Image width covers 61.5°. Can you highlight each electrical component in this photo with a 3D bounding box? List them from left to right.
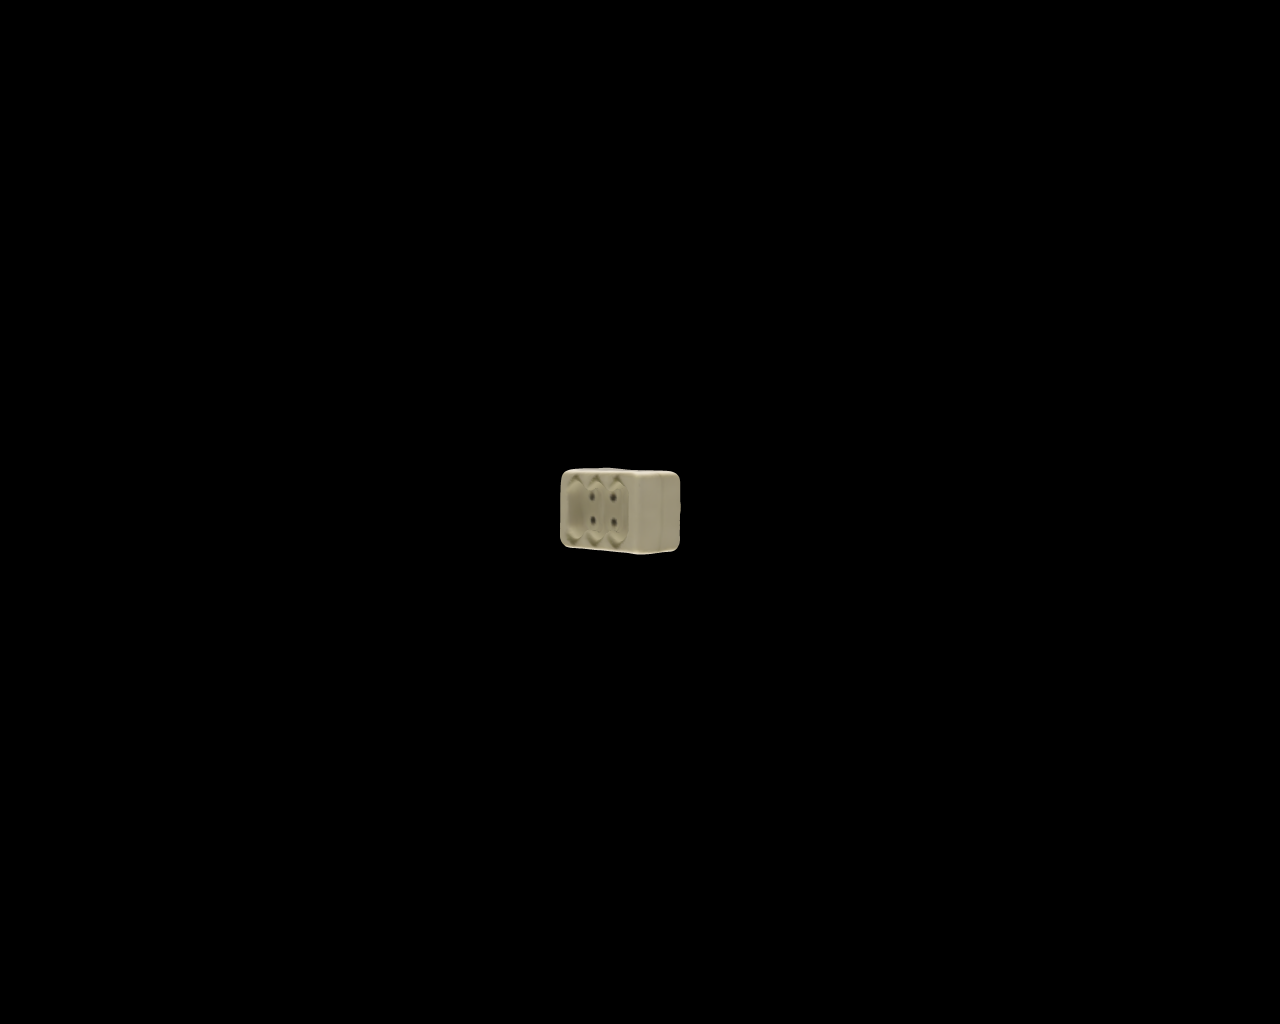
[{"bbox_3d":[0.001,-0.003,0.650,0.066,0.047,0.077,4,6,43],"label":"electrical component"}]
